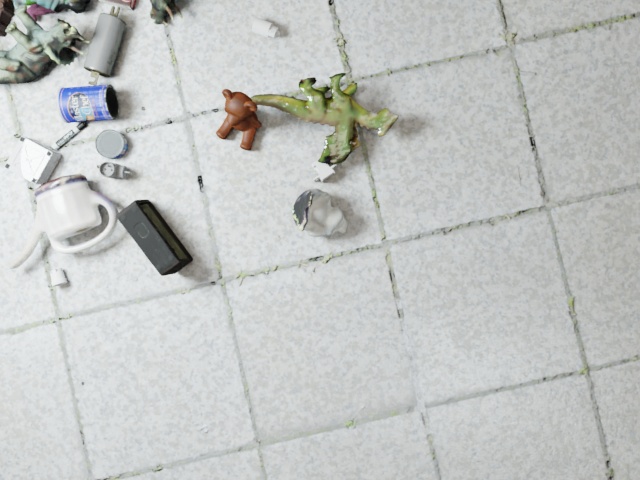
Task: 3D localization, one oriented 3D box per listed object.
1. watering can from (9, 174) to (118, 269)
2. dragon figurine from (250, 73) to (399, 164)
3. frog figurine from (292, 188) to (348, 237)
[{"bbox_3d":[-0.761,-0.060,1.486,0.348,0.104,0.225,-20,89,-1],"label":"watering can"},{"bbox_3d":[0.019,-0.338,1.484,0.410,0.122,0.243,-12,87,0],"label":"dragon figurine"},{"bbox_3d":[0.005,-0.076,1.507,0.159,0.122,0.138,12,80,-36],"label":"frog figurine"}]
